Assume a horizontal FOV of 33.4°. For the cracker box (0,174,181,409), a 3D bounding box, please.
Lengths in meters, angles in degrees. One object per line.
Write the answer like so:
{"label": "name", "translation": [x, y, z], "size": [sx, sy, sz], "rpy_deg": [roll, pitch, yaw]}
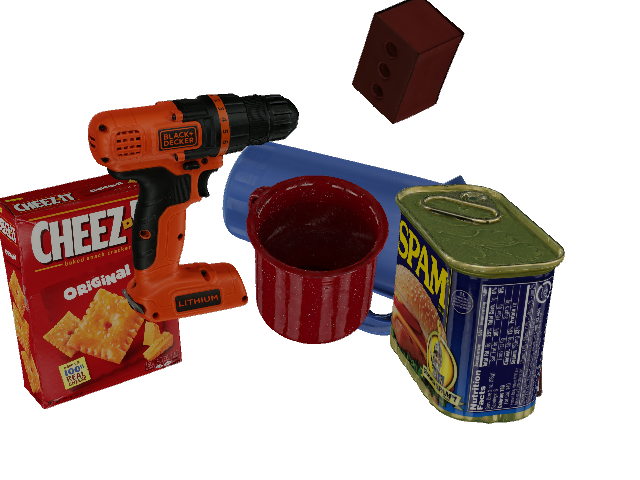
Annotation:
{"label": "cracker box", "translation": [-0.235, 0.048, 1.109], "size": [0.163, 0.214, 0.072], "rpy_deg": [-16, 26, -30]}

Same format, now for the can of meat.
{"label": "can of meat", "translation": [0.071, 0.029, 0.521], "size": [0.057, 0.084, 0.102], "rpy_deg": [-4, 24, -14]}

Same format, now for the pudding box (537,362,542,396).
{"label": "pudding box", "translation": [0.151, 0.068, 0.874], "size": [0.039, 0.090, 0.113], "rpy_deg": [-4, 17, -5]}

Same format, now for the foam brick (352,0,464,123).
{"label": "foam brick", "translation": [0.066, -0.140, 0.827], "size": [0.051, 0.053, 0.078], "rpy_deg": [-30, -26, -31]}

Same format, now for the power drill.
{"label": "power drill", "translation": [-0.103, -0.032, 0.918], "size": [0.184, 0.188, 0.057], "rpy_deg": [-9, 21, -24]}

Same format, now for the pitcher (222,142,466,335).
{"label": "pitcher", "translation": [0.021, -0.013, 1.095], "size": [0.243, 0.145, 0.149], "rpy_deg": [18, 24, 20]}

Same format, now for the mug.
{"label": "mug", "translation": [-0.011, 0.009, 0.730], "size": [0.093, 0.081, 0.117], "rpy_deg": [-32, 56, -28]}
